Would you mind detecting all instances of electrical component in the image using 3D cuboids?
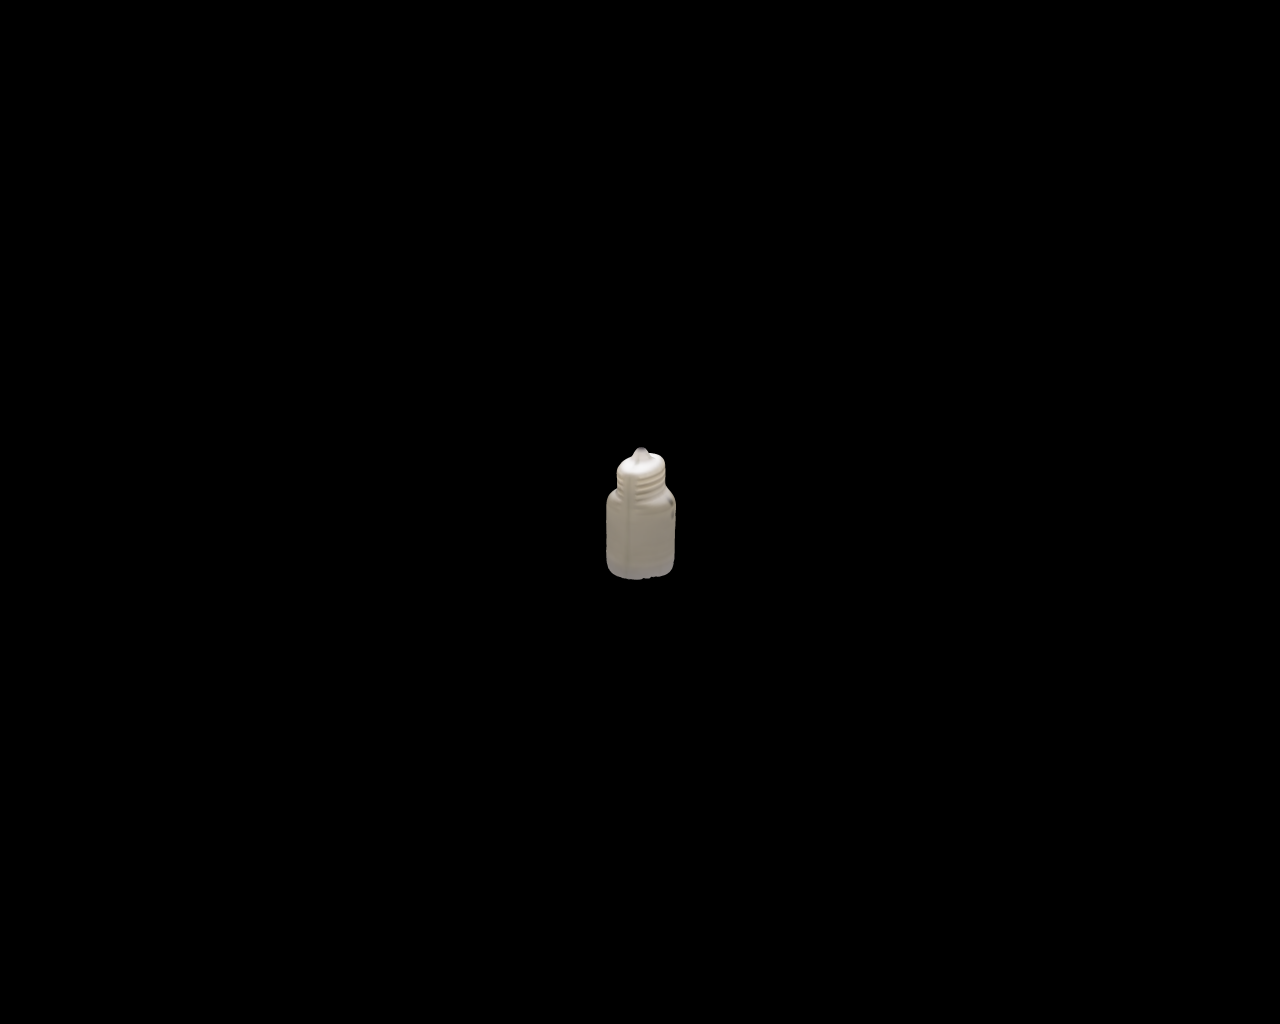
[{"bbox_3d":[0.001,-0.003,0.650,0.043,0.080,0.043,0,22,0],"label":"electrical component"}]
